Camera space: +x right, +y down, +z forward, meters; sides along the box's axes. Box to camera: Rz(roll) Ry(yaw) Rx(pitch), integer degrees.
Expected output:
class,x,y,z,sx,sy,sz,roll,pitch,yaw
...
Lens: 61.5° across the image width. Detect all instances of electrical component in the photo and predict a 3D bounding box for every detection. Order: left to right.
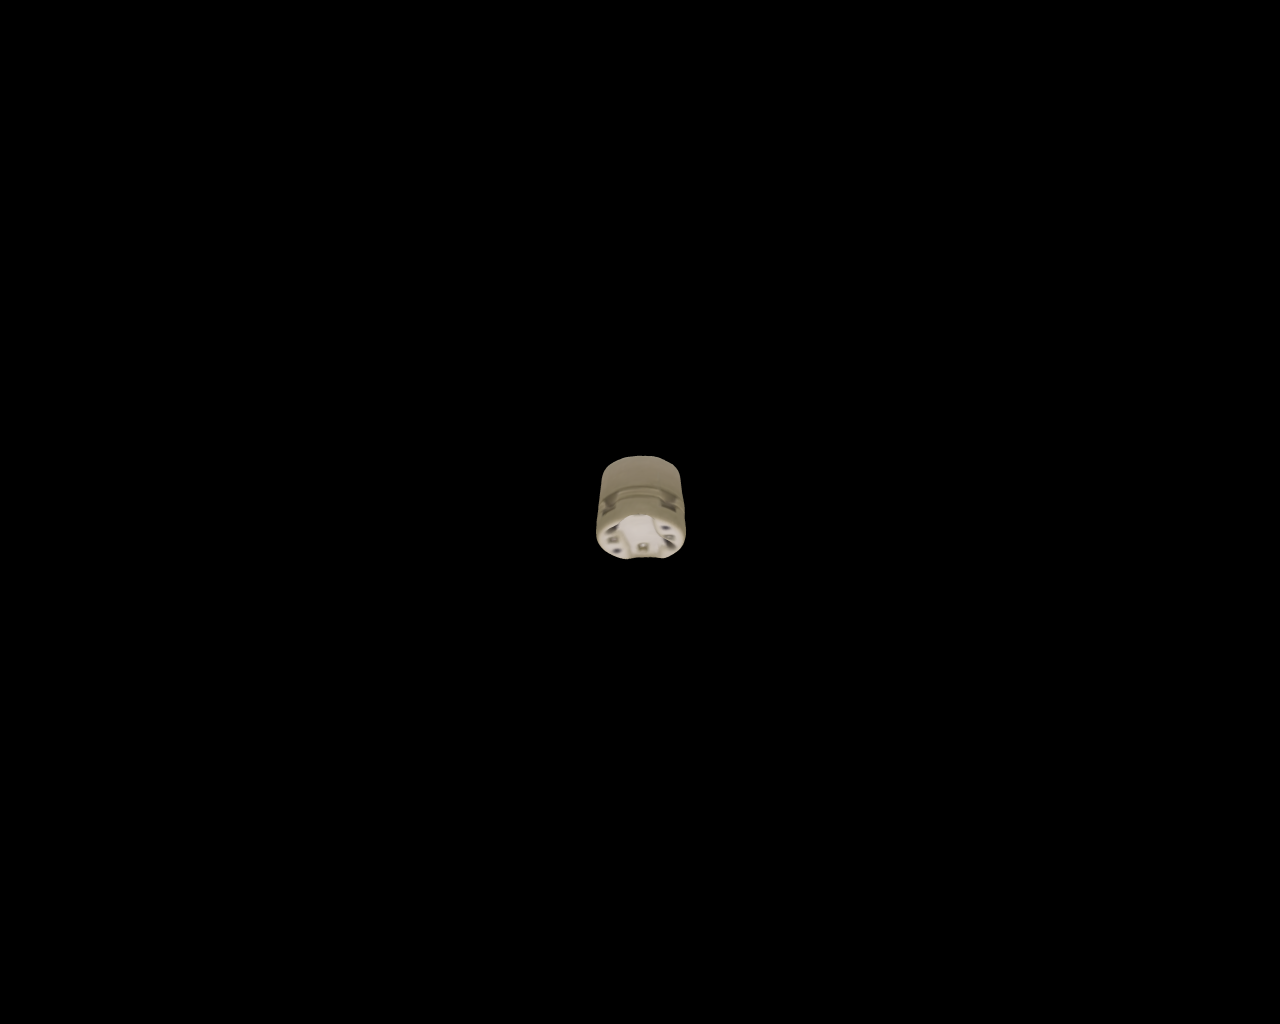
class,x,y,z,sx,sy,sz,roll,pitch,yaw
electrical component,0.001,-0.003,0.650,0.055,0.047,0.055,0,-33,0
